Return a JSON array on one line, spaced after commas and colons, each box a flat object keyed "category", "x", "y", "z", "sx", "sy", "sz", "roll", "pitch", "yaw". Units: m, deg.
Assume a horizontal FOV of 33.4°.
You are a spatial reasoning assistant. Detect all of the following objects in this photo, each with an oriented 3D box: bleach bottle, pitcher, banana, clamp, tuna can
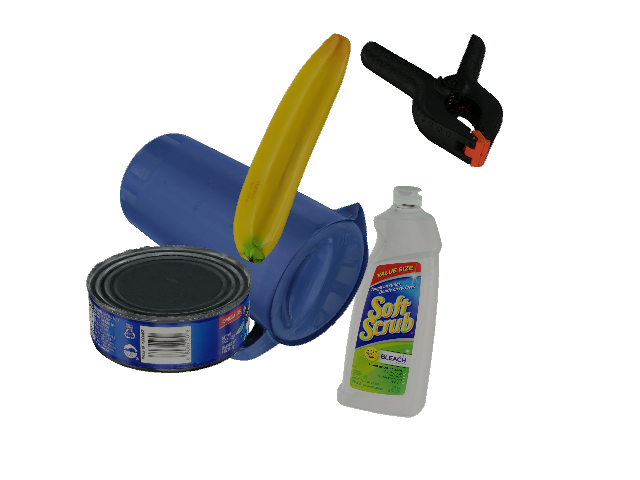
[{"category": "bleach bottle", "x": 0.078, "y": 0.064, "z": 1.179, "sx": 0.103, "sy": 0.251, "sz": 0.068, "roll": 8, "pitch": 15, "yaw": 18}, {"category": "pitcher", "x": -0.088, "y": -0.003, "z": 1.035, "sx": 0.243, "sy": 0.145, "sz": 0.148, "roll": 31, "pitch": 33, "yaw": 32}, {"category": "banana", "x": -0.023, "y": -0.058, "z": 0.771, "sx": 0.037, "sy": 0.197, "sz": 0.070, "roll": 30, "pitch": -28, "yaw": -24}, {"category": "clamp", "x": 0.103, "y": -0.131, "z": 0.951, "sx": 0.120, "sy": 0.039, "sz": 0.171, "roll": -5, "pitch": 43, "yaw": -4}, {"category": "tuna can", "x": -0.079, "y": 0.035, "z": 0.564, "sx": 0.086, "sy": 0.034, "sz": 0.086, "roll": 2, "pitch": 24, "yaw": -1}]
